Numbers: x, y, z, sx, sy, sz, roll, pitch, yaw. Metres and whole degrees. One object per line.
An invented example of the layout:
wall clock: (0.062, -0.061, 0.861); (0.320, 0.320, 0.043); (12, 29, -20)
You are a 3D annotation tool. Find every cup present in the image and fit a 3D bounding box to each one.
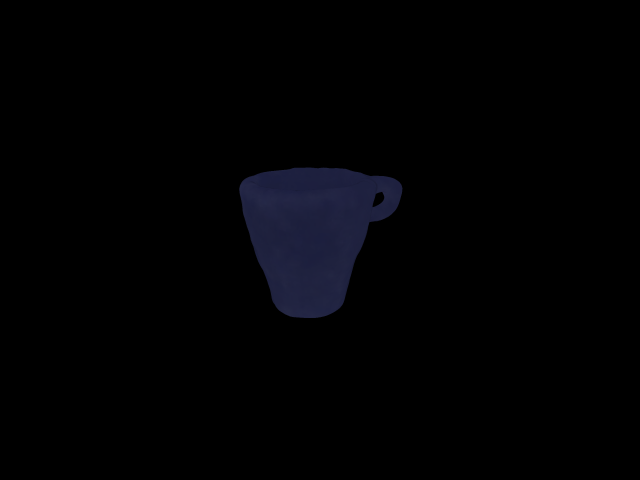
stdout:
cup: (0.004, 0.001, 0.400); (0.118, 0.095, 0.091); (-8, 19, -24)
